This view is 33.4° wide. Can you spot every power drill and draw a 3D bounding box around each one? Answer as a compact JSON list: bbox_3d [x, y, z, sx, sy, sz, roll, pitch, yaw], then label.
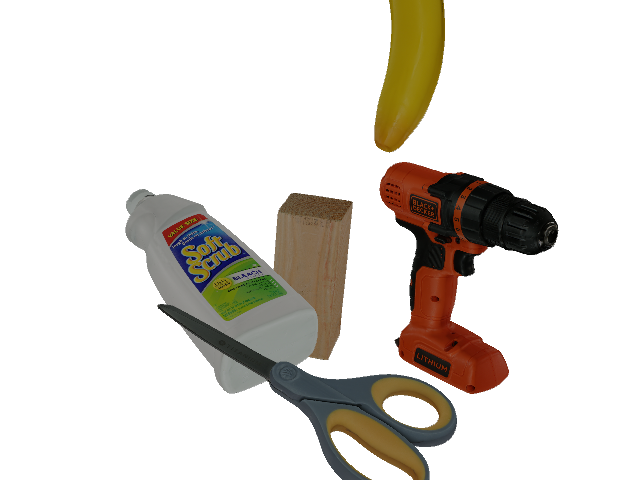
[{"bbox_3d":[0.127,0.034,0.926,0.057,0.188,0.185,-17,27,-34],"label":"power drill"}]

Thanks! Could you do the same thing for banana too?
[{"bbox_3d":[0.053,-0.159,0.744,0.070,0.198,0.037,-15,-15,11],"label":"banana"}]

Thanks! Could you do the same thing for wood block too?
[{"bbox_3d":[-0.015,0.049,1.485,0.090,0.206,0.090,9,22,9],"label":"wood block"}]

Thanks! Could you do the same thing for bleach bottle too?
[{"bbox_3d":[-0.111,0.028,0.964,0.102,0.068,0.251,-22,44,-30],"label":"bleach bottle"}]

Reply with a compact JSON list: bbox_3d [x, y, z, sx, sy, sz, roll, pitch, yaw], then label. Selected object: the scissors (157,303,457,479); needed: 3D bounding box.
[{"bbox_3d":[-0.001,0.080,0.645,0.096,0.016,0.202,-26,53,-35],"label":"scissors"}]
